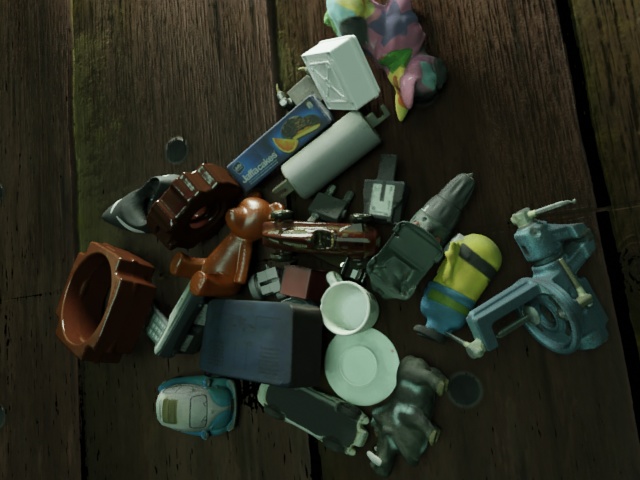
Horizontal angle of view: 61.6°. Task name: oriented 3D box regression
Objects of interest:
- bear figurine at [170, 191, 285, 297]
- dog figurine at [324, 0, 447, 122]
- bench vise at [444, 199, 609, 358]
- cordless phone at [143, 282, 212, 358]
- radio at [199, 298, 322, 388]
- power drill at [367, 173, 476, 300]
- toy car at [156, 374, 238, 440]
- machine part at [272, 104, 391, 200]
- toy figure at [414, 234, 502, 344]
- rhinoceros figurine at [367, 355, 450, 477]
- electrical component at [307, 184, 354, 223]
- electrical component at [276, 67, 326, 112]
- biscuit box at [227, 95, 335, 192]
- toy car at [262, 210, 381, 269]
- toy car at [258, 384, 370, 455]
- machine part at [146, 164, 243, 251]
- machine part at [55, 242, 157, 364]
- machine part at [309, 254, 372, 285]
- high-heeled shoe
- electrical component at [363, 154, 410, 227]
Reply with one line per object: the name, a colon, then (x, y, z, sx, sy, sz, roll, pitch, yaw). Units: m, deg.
bear figurine: (-0.157, 0.001, 0.950, 0.120, 0.132, 0.195, 35, 102, 42)
dog figurine: (0.109, -0.310, 0.893, 0.192, 0.108, 0.219, -5, 85, -5)
bench vise: (0.293, 0.077, 0.751, 0.241, 0.129, 0.223, -28, 100, -15)
cordless phone: (-0.290, 0.120, 1.013, 0.184, 0.088, 0.146, 32, 95, 33)
radio: (-0.102, 0.167, 0.897, 0.230, 0.073, 0.131, -3, 78, 41)
power drill: (0.147, -0.002, 0.795, 0.086, 0.207, 0.232, 36, 108, 3)
toy car: (-0.233, 0.292, 0.955, 0.162, 0.103, 0.109, -1, 82, 18)
machine part: (0.020, -0.148, 0.930, 0.243, 0.079, 0.079, -37, 73, 11)
toy figure: (0.212, 0.075, 0.829, 0.089, 0.082, 0.180, 24, 84, 2)
rhinoceros figurine: (0.133, 0.277, 0.835, 0.112, 0.073, 0.190, 18, 89, 20)
electrical component: (0.017, -0.054, 0.930, 0.063, 0.021, 0.094, 22, 63, 22)
electrical component: (-0.031, -0.265, 0.979, 0.102, 0.045, 0.078, -32, 72, 14)
biscuit box: (-0.071, -0.171, 0.960, 0.203, 0.059, 0.062, -37, 97, 18)
toy car: (-0.002, -0.003, 0.883, 0.202, 0.053, 0.089, 4, 101, 12)
toy car: (-0.012, 0.285, 0.899, 0.202, 0.056, 0.073, 22, 84, 20)
machine part: (-0.218, -0.056, 0.959, 0.056, 0.179, 0.179, 46, 99, 16)
machine part: (-0.405, 0.116, 1.016, 0.201, 0.087, 0.201, 18, 85, 43)
machine part: (0.026, 0.021, 0.927, 0.139, 0.039, 0.084, 24, 97, 20)
high-heeled shoe: (-0.347, -0.069, 1.018, 0.249, 0.145, 0.086, -12, 78, 17)
electrical component: (0.110, -0.080, 0.902, 0.075, 0.047, 0.119, 4, 84, 20)
